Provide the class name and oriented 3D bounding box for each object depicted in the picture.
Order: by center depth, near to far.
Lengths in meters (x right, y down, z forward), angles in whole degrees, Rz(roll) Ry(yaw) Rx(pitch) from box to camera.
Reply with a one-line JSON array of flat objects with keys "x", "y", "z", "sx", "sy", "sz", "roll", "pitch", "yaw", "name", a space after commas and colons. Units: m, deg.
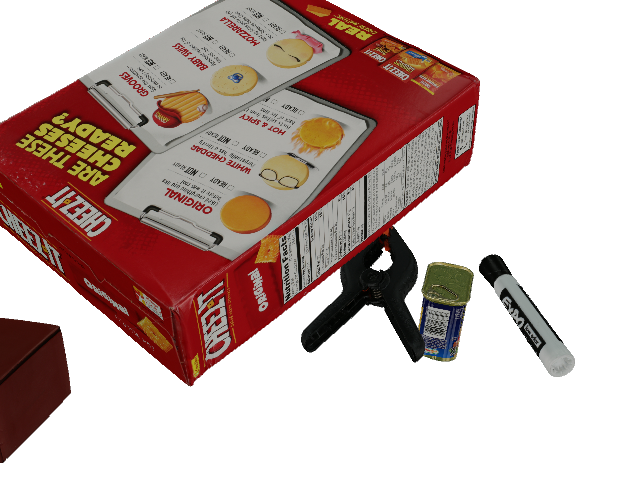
[{"x": -0.046, "y": -0.045, "z": 0.569, "sx": 0.164, "sy": 0.072, "sz": 0.213, "roll": 34, "pitch": 58, "yaw": 31, "name": "cracker box"}, {"x": -0.201, "y": 0.091, "z": 0.665, "sx": 0.053, "sy": 0.051, "sz": 0.078, "roll": 7, "pitch": 29, "yaw": 21, "name": "foam brick"}, {"x": 0.138, "y": 0.047, "z": 0.726, "sx": 0.020, "sy": 0.020, "sz": 0.121, "roll": 0, "pitch": 33, "yaw": -18, "name": "marker"}, {"x": 0.063, "y": 0.054, "z": 1.068, "sx": 0.120, "sy": 0.171, "sz": 0.039, "roll": 15, "pitch": -37, "yaw": 15, "name": "clamp"}, {"x": 0.148, "y": 0.086, "z": 1.294, "sx": 0.057, "sy": 0.084, "sz": 0.102, "roll": 11, "pitch": 25, "yaw": 7, "name": "can of meat"}]
